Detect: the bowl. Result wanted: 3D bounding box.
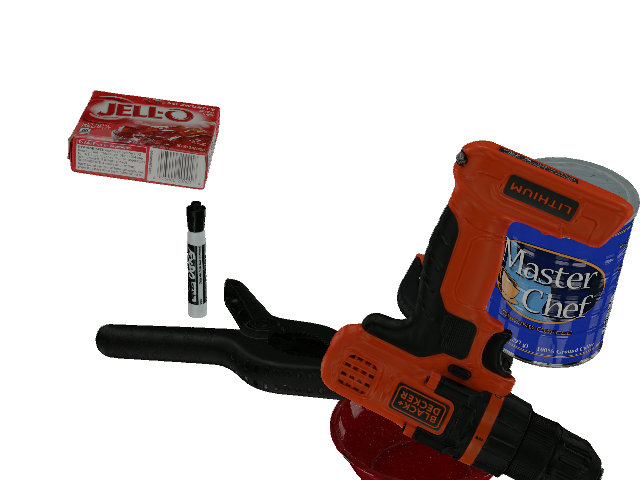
[{"bbox_3d":[0.089,0.181,0.928,0.162,0.055,0.162,-1,28,0],"label":"bowl"}]

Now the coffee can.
[{"bbox_3d":[0.193,0.018,0.870,0.103,0.140,0.103,3,34,-2],"label":"coffee can"}]

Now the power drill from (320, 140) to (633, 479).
[{"bbox_3d":[0.113,0.048,0.643,0.184,0.188,0.057,25,12,6],"label":"power drill"}]

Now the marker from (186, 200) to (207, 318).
[{"bbox_3d":[-0.121,0.019,1.042,0.020,0.121,0.020,1,24,-1],"label":"marker"}]

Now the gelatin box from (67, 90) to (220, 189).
[{"bbox_3d":[-0.115,-0.068,0.705,0.089,0.030,0.073,8,31,-3],"label":"gelatin box"}]

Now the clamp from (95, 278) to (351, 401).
[{"bbox_3d":[-0.045,0.077,0.836,0.210,0.036,0.164,12,21,26],"label":"clamp"}]

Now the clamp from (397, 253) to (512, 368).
[{"bbox_3d":[0.139,0.083,1.154,0.120,0.171,0.039,4,-44,-7],"label":"clamp"}]
